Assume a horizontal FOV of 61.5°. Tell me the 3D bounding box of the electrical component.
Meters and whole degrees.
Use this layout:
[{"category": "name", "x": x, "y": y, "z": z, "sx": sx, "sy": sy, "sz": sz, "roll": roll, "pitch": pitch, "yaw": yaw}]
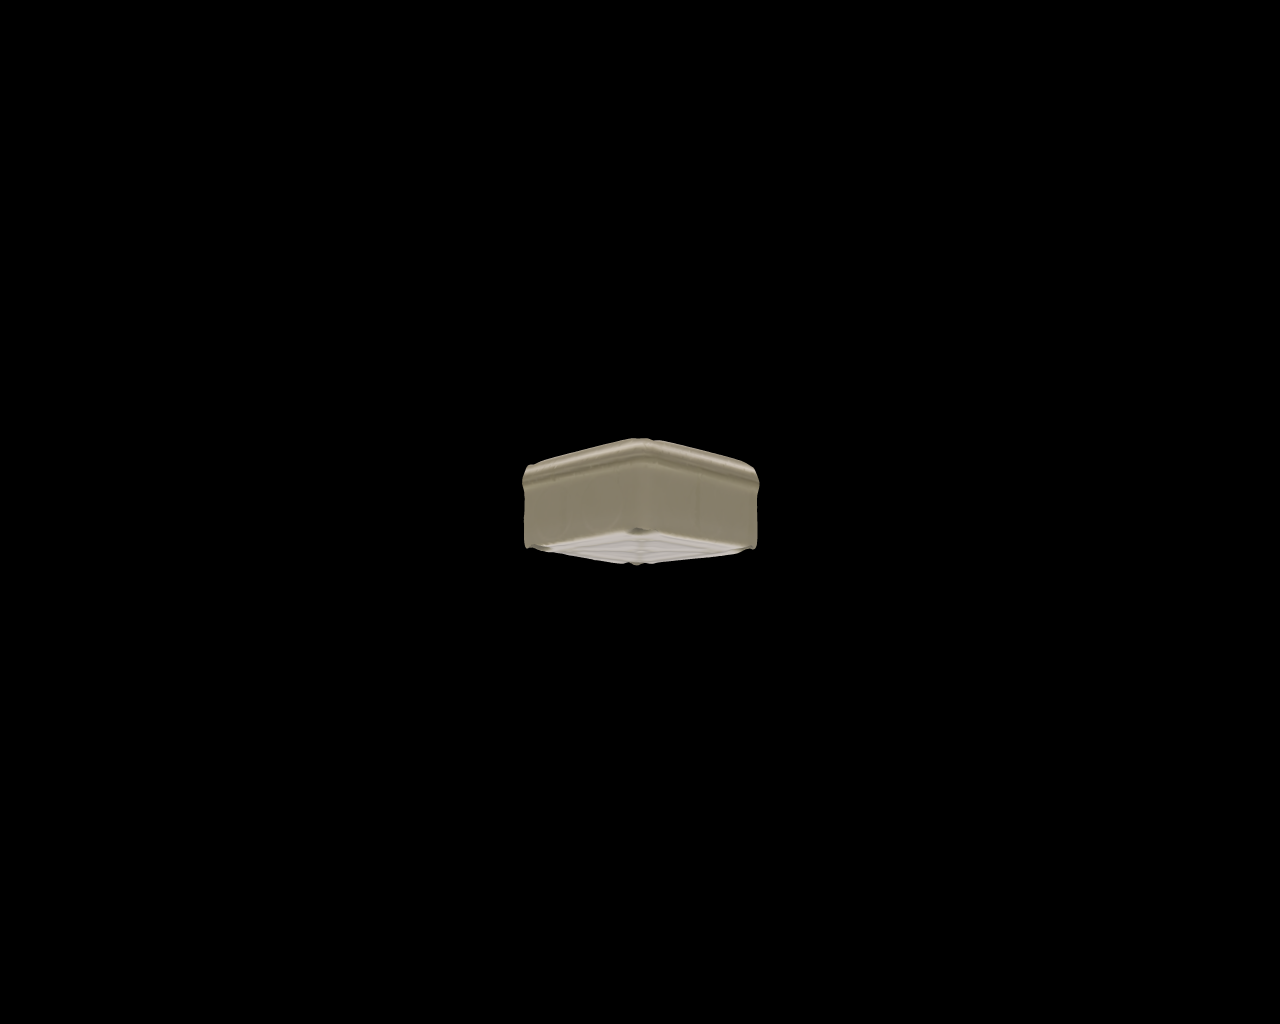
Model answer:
[{"category": "electrical component", "x": 0.001, "y": -0.003, "z": 0.650, "sx": 0.108, "sy": 0.056, "sz": 0.109, "roll": -10, "pitch": -14, "yaw": 42}]
